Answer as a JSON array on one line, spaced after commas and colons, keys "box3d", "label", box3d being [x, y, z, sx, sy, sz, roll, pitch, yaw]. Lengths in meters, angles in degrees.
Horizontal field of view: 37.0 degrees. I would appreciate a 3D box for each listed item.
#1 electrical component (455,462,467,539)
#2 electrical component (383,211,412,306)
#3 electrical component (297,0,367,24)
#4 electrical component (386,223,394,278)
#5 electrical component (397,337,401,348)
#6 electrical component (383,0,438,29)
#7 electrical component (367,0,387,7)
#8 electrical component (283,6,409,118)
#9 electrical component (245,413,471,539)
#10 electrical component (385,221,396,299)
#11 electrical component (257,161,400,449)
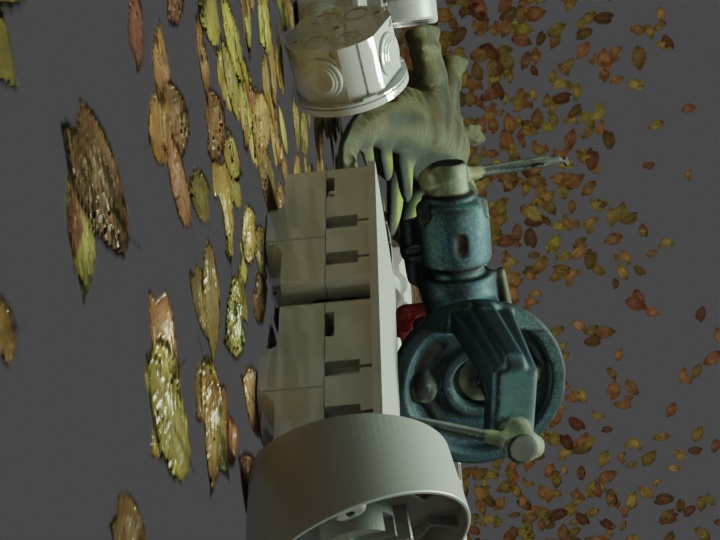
[{"box3d": [0.037, 0.187, 0.851, 0.150, 0.089, 0.061, -58, 142, -82], "label": "electrical component"}, {"box3d": [0.022, 0.014, 1.078, 0.138, 0.052, 0.073, 79, 8, -45], "label": "electrical component"}, {"box3d": [-0.019, -0.181, 0.836, 0.100, 0.048, 0.099, 36, 49, -83], "label": "electrical component"}, {"box3d": [-0.007, -0.003, 0.746, 0.089, 0.056, 0.050, -78, 162, -74], "label": "electrical component"}, {"box3d": [0.018, 0.107, 0.956, 0.076, 0.047, 0.065, 75, 11, -56], "label": "electrical component"}, {"box3d": [0.043, -0.267, 1.004, 0.138, 0.052, 0.073, -66, 150, -78], "label": "electrical component"}, {"box3d": [-0.007, -0.214, 0.927, 0.042, 0.064, 0.081, 69, 16, -68], "label": "electrical component"}, {"box3d": [-0.010, -0.141, 0.725, 0.080, 0.080, 0.051, -88, 166, -54], "label": "electrical component"}, {"box3d": [-0.003, 0.108, 0.461, 0.099, 0.099, 0.064, 79, 2, -51], "label": "electrical component"}, {"box3d": [0.000, 0.000, 0.848, 0.080, 0.051, 0.080, -5, 90, -85], "label": "electrical component"}, {"box3d": [-0.014, 0.045, 0.587, 0.105, 0.060, 0.186, 79, 8, -48], "label": "electrical component"}]
